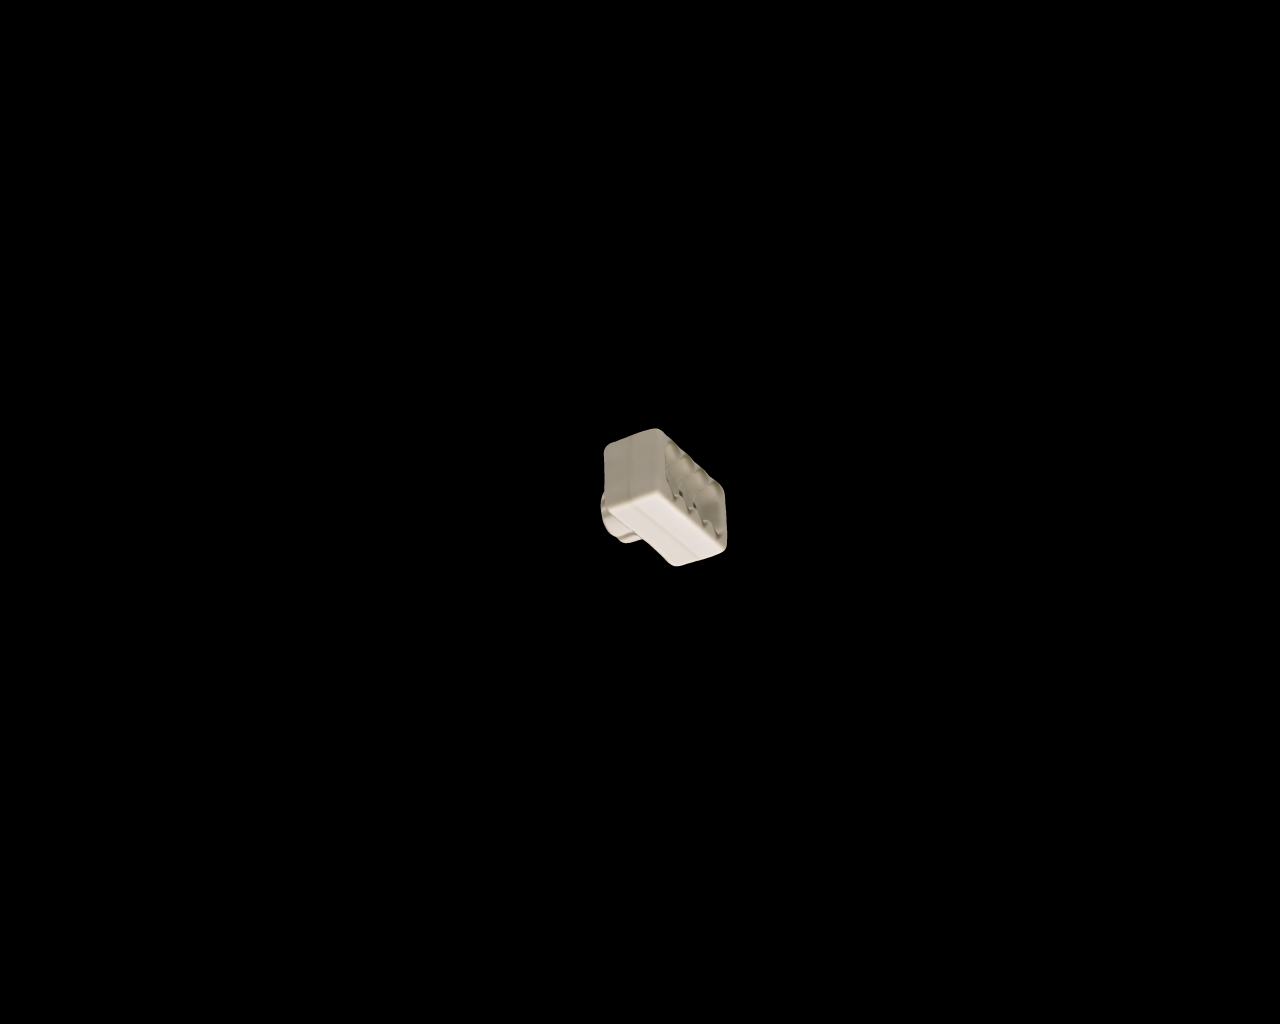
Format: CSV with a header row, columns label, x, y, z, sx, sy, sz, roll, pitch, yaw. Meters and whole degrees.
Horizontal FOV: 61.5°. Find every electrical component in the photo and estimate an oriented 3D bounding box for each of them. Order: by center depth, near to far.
label,x,y,z,sx,sy,sz,roll,pitch,yaw
electrical component,0.001,-0.003,0.650,0.075,0.047,0.083,-18,-35,27
